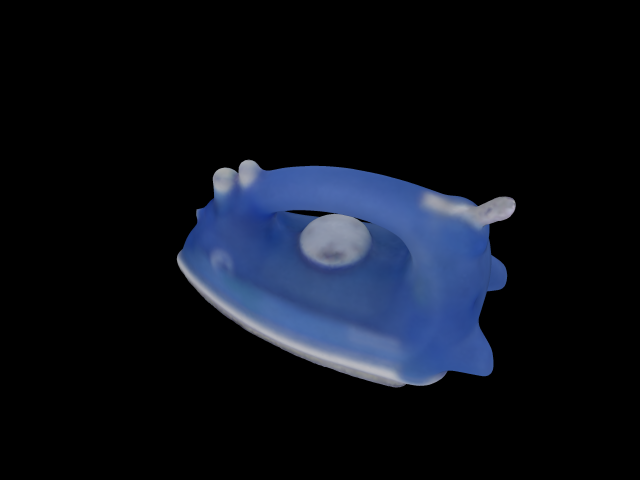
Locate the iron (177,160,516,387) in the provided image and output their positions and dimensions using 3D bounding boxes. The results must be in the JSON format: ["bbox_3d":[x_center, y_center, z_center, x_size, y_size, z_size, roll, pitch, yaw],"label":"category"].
[{"bbox_3d":[0.004,0.001,0.400,0.257,0.141,0.119,13,47,12],"label":"iron"}]
